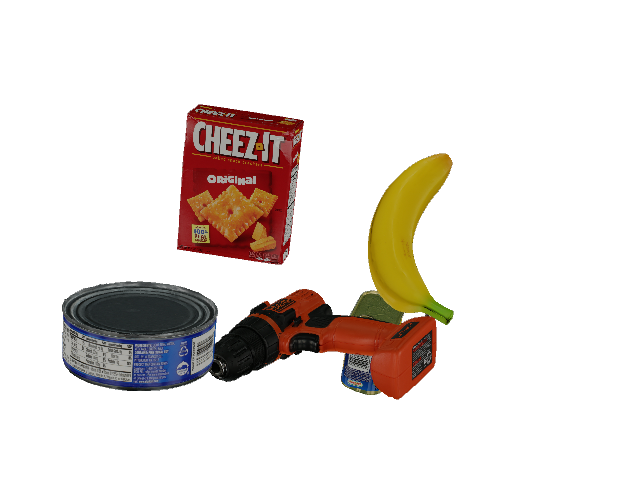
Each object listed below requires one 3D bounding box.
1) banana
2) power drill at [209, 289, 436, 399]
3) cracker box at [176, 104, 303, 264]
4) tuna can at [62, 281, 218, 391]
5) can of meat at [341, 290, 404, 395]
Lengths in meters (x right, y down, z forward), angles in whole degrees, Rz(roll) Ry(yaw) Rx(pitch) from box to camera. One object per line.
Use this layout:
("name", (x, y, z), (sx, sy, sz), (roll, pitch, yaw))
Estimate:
("banana", (0.075, -0.006, 0.894), (0.069, 0.197, 0.037), (12, -43, -6))
("power drill", (0.005, 0.102, 1.037), (0.188, 0.057, 0.184), (10, 22, 28))
("cracker box", (-0.120, -0.081, 1.580), (0.164, 0.214, 0.072), (9, 20, 7))
("tuna can", (-0.101, 0.052, 0.597), (0.086, 0.034, 0.086), (5, 16, -1))
("can of meat", (0.061, 0.120, 1.255), (0.057, 0.084, 0.102), (14, 26, 11))
